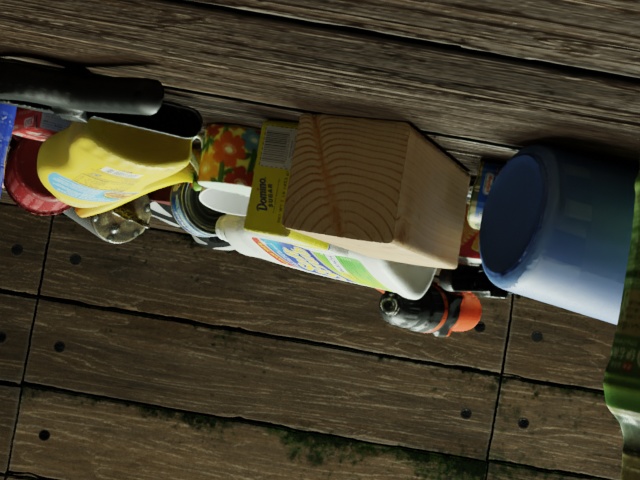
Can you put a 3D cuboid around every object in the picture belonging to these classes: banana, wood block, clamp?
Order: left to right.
[{"bbox_3d":[-0.171,-0.104,0.789,0.172,0.039,0.120,12,172,17],"label":"clamp"},{"bbox_3d":[-0.181,-0.065,1.128,0.198,0.037,0.069,-12,-158,40],"label":"banana"},{"bbox_3d":[0.053,-0.034,0.874,0.090,0.091,0.205,9,177,21],"label":"wood block"},{"bbox_3d":[0.166,0.039,1.056,0.164,0.036,0.210,4,178,-16],"label":"clamp"}]

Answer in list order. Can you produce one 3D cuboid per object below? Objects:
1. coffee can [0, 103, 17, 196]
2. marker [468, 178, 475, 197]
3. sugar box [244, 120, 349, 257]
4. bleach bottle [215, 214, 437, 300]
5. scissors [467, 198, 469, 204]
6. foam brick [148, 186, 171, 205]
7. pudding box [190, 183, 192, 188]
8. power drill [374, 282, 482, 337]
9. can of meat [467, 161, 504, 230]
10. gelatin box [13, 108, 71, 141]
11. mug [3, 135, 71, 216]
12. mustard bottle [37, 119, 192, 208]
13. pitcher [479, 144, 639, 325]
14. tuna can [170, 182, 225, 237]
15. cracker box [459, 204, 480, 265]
[{"bbox_3d":[-0.297,-0.069,0.837,0.103,0.140,0.103,9,177,0],"label":"coffee can"},{"bbox_3d":[0.149,-0.047,0.986,0.121,0.020,0.020,8,176,27],"label":"marker"},{"bbox_3d":[-0.010,-0.040,0.925,0.048,0.093,0.176,10,176,16],"label":"sugar box"},{"bbox_3d":[-0.007,0.001,1.099,0.251,0.068,0.102,7,154,42],"label":"bleach bottle"},{"bbox_3d":[0.226,-0.035,1.009,0.096,0.016,0.202,11,177,-40],"label":"scissors"},{"bbox_3d":[-0.158,-0.064,1.259,0.051,0.053,0.078,7,176,33],"label":"foam brick"},{"bbox_3d":[-0.073,-0.064,1.142,0.113,0.039,0.090,11,177,-22],"label":"pudding box"},{"bbox_3d":[0.068,0.047,1.173,0.188,0.057,0.184,30,-170,32],"label":"power drill"},{"bbox_3d":[0.171,-0.031,0.899,0.084,0.057,0.102,11,177,11],"label":"can of meat"},{"bbox_3d":[-0.235,-0.105,0.995,0.089,0.030,0.073,11,176,-34],"label":"gelatin box"},{"bbox_3d":[-0.298,-0.085,1.140,0.117,0.093,0.082,47,162,-10],"label":"mug"},{"bbox_3d":[-0.193,-0.067,0.931,0.096,0.058,0.192,11,163,-30],"label":"mustard bottle"},{"bbox_3d":[0.251,0.003,0.787,0.242,0.149,0.145,14,-169,-17],"label":"pitcher"},{"bbox_3d":[-0.122,-0.046,1.194,0.086,0.086,0.034,11,175,-27],"label":"tuna can"},{"bbox_3d":[0.193,-0.001,1.192,0.214,0.072,0.164,9,175,25],"label":"cracker box"}]
